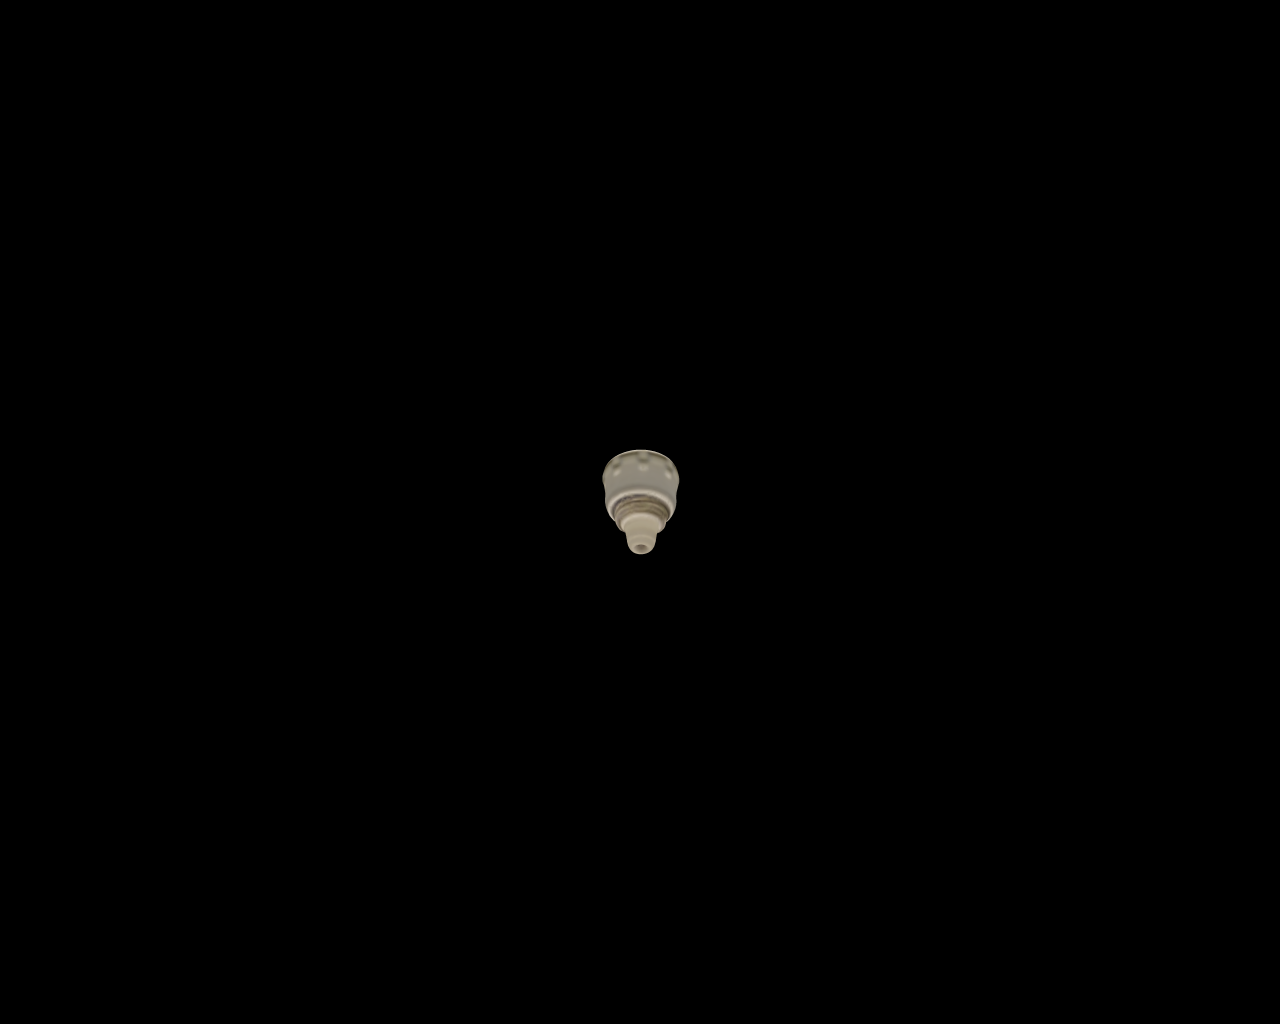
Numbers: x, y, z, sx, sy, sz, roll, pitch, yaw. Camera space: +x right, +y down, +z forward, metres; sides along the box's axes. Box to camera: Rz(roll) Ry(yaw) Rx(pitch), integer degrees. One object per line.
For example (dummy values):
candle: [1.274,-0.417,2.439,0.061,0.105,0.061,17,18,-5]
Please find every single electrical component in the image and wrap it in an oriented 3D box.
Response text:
electrical component: [0.001,-0.003,0.650,0.048,0.062,0.048,0,-35,0]
